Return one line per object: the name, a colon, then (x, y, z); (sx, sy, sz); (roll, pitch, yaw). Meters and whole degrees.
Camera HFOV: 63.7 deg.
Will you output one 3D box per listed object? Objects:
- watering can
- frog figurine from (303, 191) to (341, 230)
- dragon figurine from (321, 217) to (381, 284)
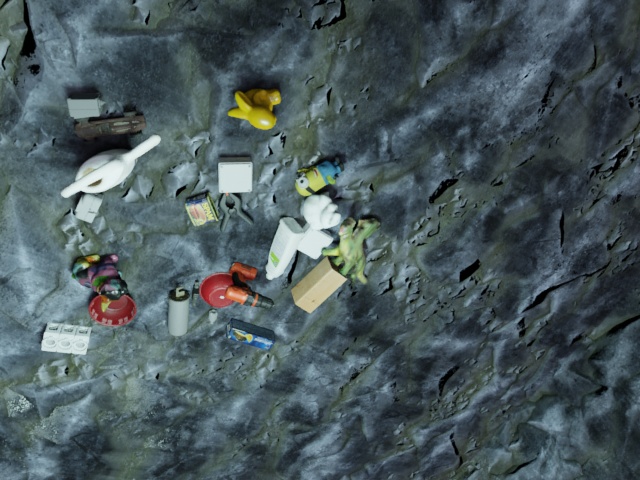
watering can: (-0.599, -0.226, 1.522); (0.347, 0.227, 0.103); (-28, 107, 4)
frog figurine: (0.005, -0.091, 1.803); (0.122, 0.163, 0.135); (18, 116, -22)
dragon figurine: (0.153, 0.027, 1.945); (0.242, 0.124, 0.405); (-50, 147, 5)
